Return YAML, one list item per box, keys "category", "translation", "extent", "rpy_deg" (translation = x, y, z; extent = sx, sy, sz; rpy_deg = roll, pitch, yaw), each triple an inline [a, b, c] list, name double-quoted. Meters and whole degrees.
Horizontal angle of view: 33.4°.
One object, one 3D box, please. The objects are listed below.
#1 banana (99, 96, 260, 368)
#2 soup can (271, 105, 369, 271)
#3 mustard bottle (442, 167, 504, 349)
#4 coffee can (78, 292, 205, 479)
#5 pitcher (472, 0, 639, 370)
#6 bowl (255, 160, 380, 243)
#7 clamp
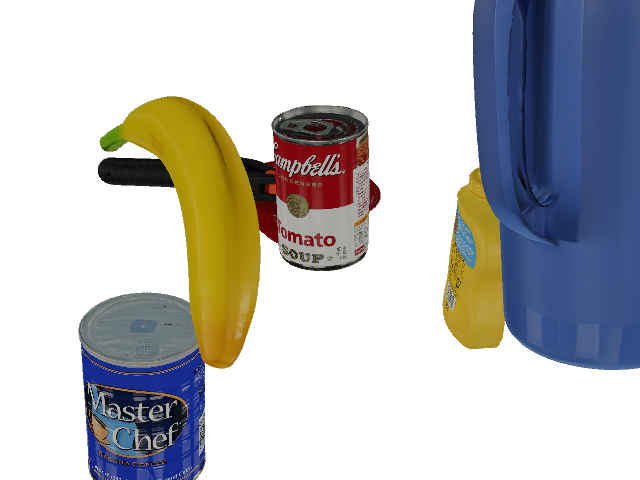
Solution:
- category: "banana"
  translation: [-0.065, -0.022, 0.554]
  extent: [0.037, 0.070, 0.198]
  rpy_deg: [13, 30, -35]
- category: "soup can"
  translation: [0.001, -0.038, 0.766]
  extent: [0.068, 0.102, 0.068]
  rpy_deg: [-1, 28, 0]
- category: "mustard bottle"
  translation: [0.155, 0.004, 1.021]
  extent: [0.058, 0.192, 0.096]
  rpy_deg: [-2, 34, -5]
- category: "coffee can"
  translation: [-0.147, 0.129, 0.898]
  extent: [0.103, 0.140, 0.103]
  rpy_deg: [2, 28, -2]
- category: "pitcher"
  translation: [0.145, -0.056, 0.557]
  extent: [0.149, 0.243, 0.145]
  rpy_deg: [-3, 23, 0]
- category: "bowl"
  translation: [-0.016, -0.035, 1.179]
  extent: [0.162, 0.055, 0.162]
  rpy_deg: [4, 27, -2]
- category: "clamp"
  translation: [-0.117, -0.062, 0.993]
  extent: [0.172, 0.039, 0.120]
  rpy_deg: [13, 26, 30]
